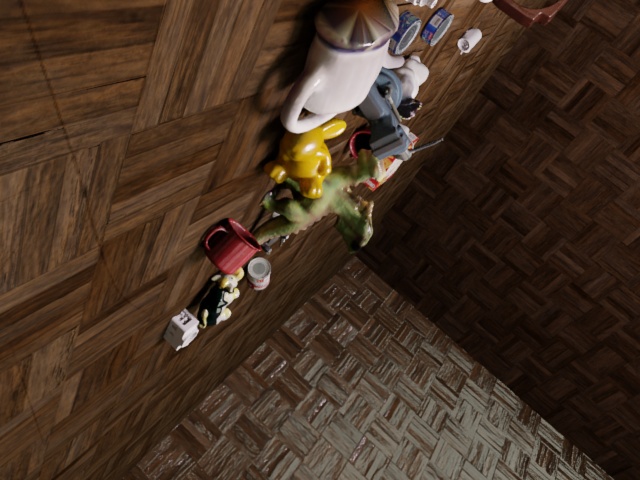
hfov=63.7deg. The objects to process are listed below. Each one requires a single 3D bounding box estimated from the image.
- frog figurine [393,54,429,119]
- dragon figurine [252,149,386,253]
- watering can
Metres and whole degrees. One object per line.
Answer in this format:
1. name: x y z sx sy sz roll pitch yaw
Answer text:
1. frog figurine: 0.205 -0.393 1.278 0.136 0.123 0.161 43 52 -73
2. dragon figurine: 0.004 -0.059 1.167 0.403 0.243 0.124 -56 173 27
3. watering can: 0.063 -0.301 0.842 0.353 0.104 0.219 -42 168 -33
